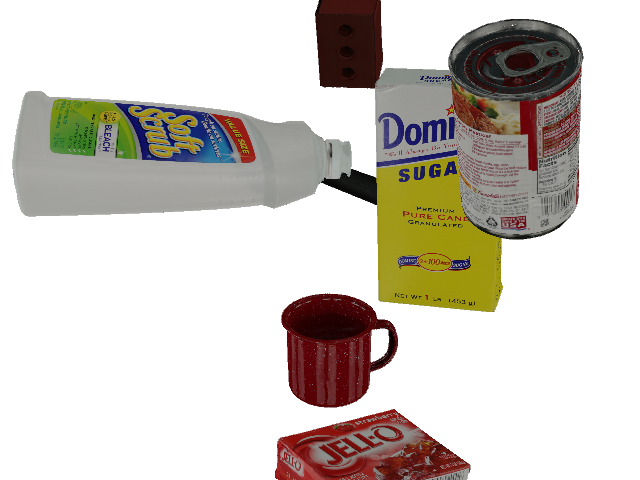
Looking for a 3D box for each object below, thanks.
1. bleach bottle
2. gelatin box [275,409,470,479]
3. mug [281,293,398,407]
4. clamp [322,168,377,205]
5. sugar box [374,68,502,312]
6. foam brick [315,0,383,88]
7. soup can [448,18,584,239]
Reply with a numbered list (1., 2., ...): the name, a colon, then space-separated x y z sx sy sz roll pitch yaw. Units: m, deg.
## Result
1. bleach bottle: -0.103 -0.067 0.825 0.250 0.102 0.068 -1 -45 -5
2. gelatin box: 0.029 0.133 0.617 0.089 0.030 0.073 -7 23 -34
3. mug: 0.020 0.108 1.053 0.117 0.081 0.093 -8 28 -15
4. clamp: 0.097 -0.042 1.153 0.164 0.210 0.036 -16 -37 -29
5. sugar box: 0.089 -0.036 0.789 0.093 0.176 0.048 4 28 15
6. foam brick: 0.026 -0.179 0.939 0.053 0.078 0.051 3 44 9
7. soup can: 0.107 -0.059 0.580 0.068 0.102 0.068 -6 44 6
